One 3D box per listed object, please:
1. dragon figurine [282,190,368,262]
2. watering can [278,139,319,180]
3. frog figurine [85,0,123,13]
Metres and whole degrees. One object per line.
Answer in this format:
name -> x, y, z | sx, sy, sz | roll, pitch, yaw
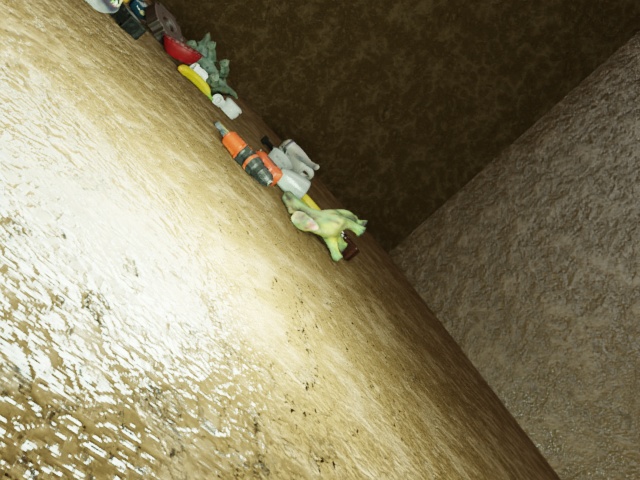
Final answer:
dragon figurine -> 0.004, -0.074, 1.474 | 0.242, 0.121, 0.415 | 36, 14, -5
watering can -> -0.102, -0.382, 2.423 | 0.223, 0.105, 0.346 | 48, -11, -7
frog figurine -> -0.565, -0.631, 1.273 | 0.160, 0.122, 0.138 | 13, 6, 16
